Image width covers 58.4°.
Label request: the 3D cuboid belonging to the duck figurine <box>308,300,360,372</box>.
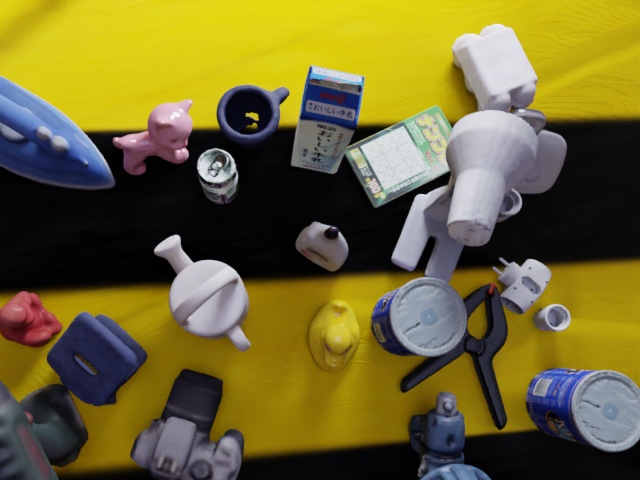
[{"bbox_3d":[0.023,0.136,0.818,0.077,0.086,0.104,9,78,-4],"label":"duck figurine"}]

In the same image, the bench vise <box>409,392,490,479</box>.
[{"bbox_3d":[0.163,0.311,0.730,0.121,0.219,0.207,-18,81,-9],"label":"bench vise"}]

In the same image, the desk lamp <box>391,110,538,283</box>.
[{"bbox_3d":[0.204,-0.053,0.810,0.118,0.213,0.203,23,77,-1],"label":"desk lamp"}]

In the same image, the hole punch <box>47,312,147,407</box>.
[{"bbox_3d":[-0.304,0.164,0.774,0.108,0.091,0.101,40,78,3],"label":"hole punch"}]

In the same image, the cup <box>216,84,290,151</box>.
[{"bbox_3d":[-0.097,-0.181,0.863,0.118,0.095,0.091,-37,85,-12],"label":"cup"}]

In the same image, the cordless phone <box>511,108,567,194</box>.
[{"bbox_3d":[0.309,-0.136,0.852,0.147,0.185,0.094,2,79,-5],"label":"cordless phone"}]

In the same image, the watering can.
[{"bbox_3d":[-0.153,0.074,0.755,0.173,0.194,0.101,30,77,1],"label":"watering can"}]

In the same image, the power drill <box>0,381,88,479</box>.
[{"bbox_3d":[-0.363,0.230,0.694,0.076,0.208,0.229,-28,83,-10],"label":"power drill"}]

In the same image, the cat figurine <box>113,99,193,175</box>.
[{"bbox_3d":[-0.237,-0.154,0.830,0.128,0.117,0.067,-20,81,-9],"label":"cat figurine"}]

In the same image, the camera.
[{"bbox_3d":[-0.164,0.252,0.767,0.143,0.100,0.137,18,77,-2],"label":"camera"}]

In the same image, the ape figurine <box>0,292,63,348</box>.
[{"bbox_3d":[-0.402,0.107,0.774,0.076,0.092,0.078,-5,79,-7],"label":"ape figurine"}]

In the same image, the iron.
[{"bbox_3d":[-0.414,-0.159,0.800,0.258,0.141,0.119,28,77,0],"label":"iron"}]

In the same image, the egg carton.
[{"bbox_3d":[0.285,-0.275,0.936,0.107,0.069,0.150,-23,82,-10],"label":"egg carton"}]

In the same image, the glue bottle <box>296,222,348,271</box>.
[{"bbox_3d":[0.007,0.003,0.798,0.078,0.173,0.037,28,77,0],"label":"glue bottle"}]
